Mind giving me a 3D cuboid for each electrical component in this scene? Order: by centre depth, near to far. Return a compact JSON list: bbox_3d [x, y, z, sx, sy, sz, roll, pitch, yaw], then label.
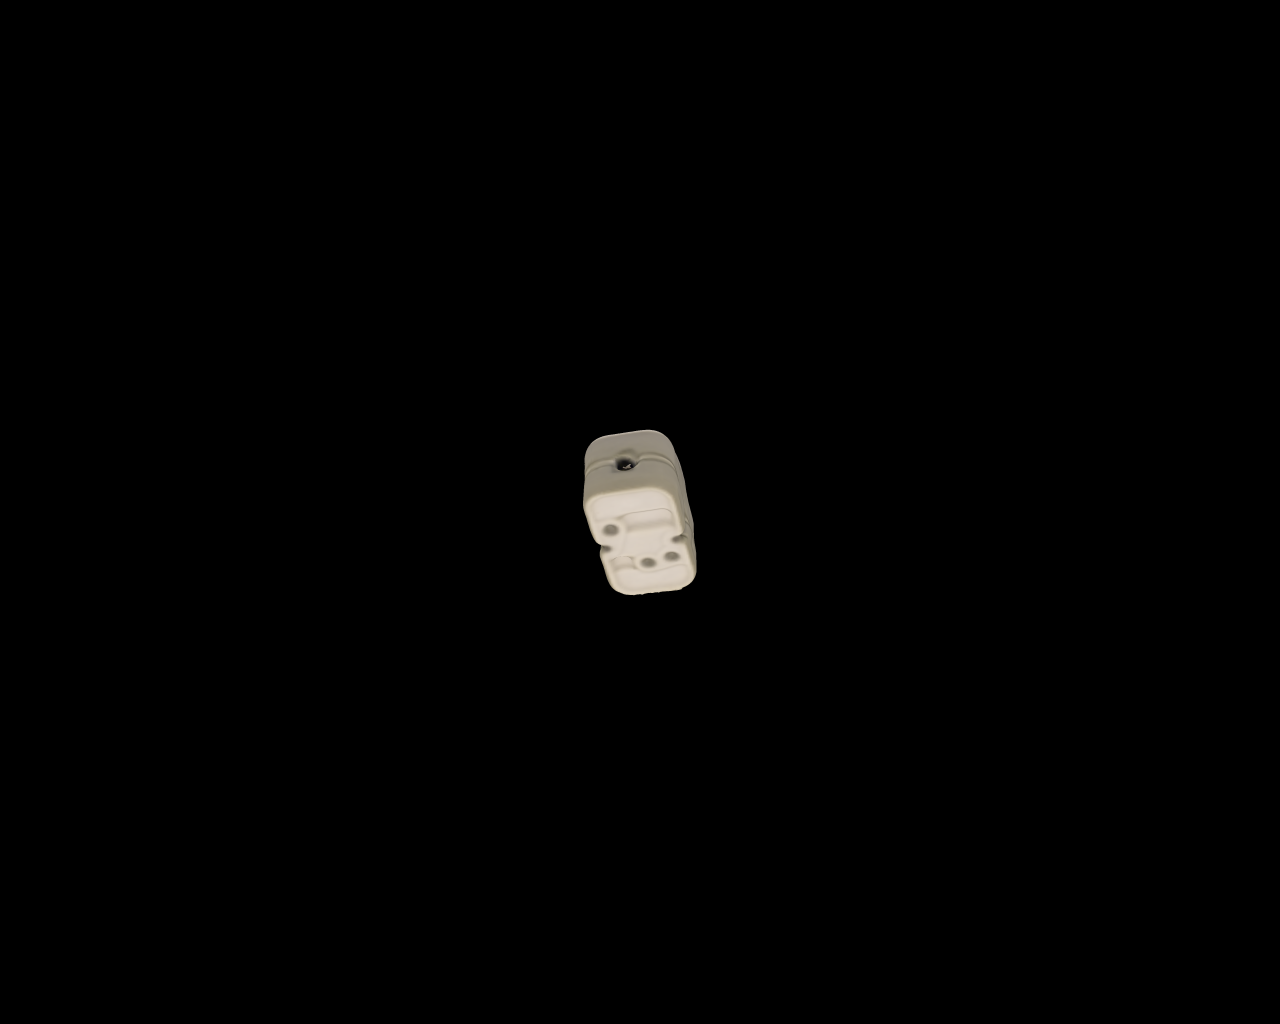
[{"bbox_3d":[0.001,-0.003,0.650,0.054,0.059,0.095,-8,-43,9],"label":"electrical component"}]
